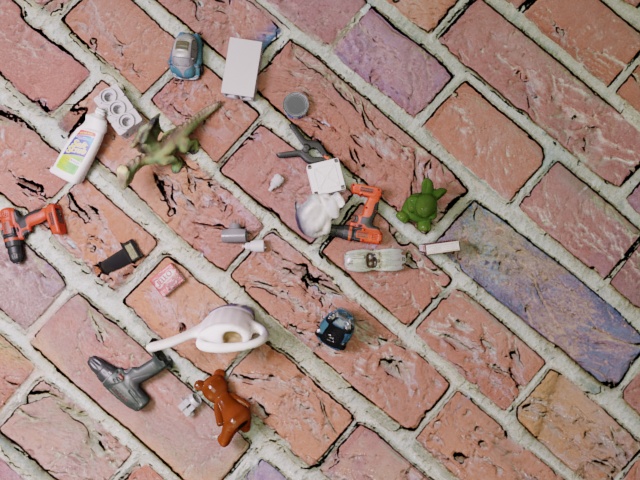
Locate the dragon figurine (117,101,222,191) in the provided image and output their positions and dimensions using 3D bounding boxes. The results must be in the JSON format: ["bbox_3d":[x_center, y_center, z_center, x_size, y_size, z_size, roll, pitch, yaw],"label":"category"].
[{"bbox_3d":[-0.474,-0.315,1.588,0.122,0.242,0.411,39,88,5],"label":"dragon figurine"}]

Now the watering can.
[{"bbox_3d":[-0.325,0.275,1.555,0.348,0.227,0.103,-1,106,-1],"label":"watering can"}]

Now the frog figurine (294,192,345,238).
[{"bbox_3d":[0.005,-0.082,1.621,0.159,0.123,0.137,-17,95,14],"label":"frog figurine"}]
